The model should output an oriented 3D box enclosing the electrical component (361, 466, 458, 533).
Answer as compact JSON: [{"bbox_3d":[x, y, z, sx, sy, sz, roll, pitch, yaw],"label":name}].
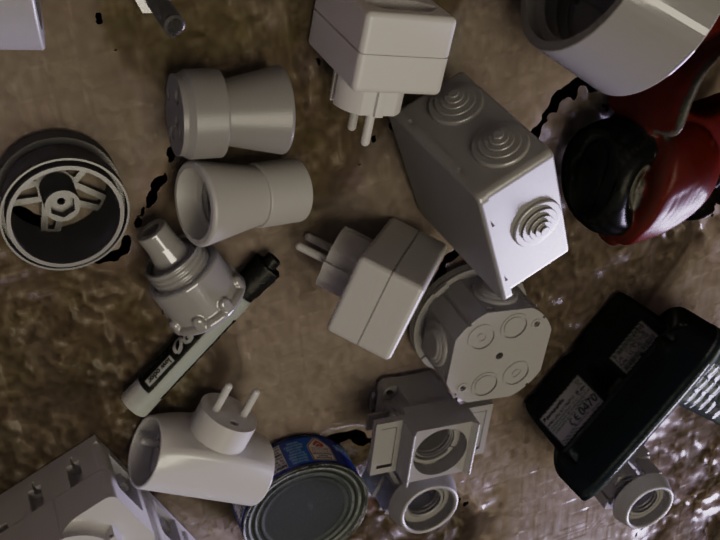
[{"bbox_3d":[0.035,0.142,0.719,0.048,0.055,0.066,12,115,-31],"label":"electrical component"}]

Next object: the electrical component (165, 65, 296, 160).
[{"bbox_3d":[-0.065,-0.078,0.532,0.055,0.045,0.045,-6,124,-21],"label":"electrical component"}]

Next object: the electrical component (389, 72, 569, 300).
[{"bbox_3d":[0.066,-0.047,0.579,0.048,0.099,0.099,-33,141,-8],"label":"electrical component"}]

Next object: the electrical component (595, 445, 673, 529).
[{"bbox_3d":[0.203,0.161,0.811,0.066,0.055,0.048,0,121,-26],"label":"electrical component"}]

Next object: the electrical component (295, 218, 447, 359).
[{"bbox_3d":[0.000,0.000,0.602,0.076,0.083,0.047,27,112,4],"label":"electrical component"}]

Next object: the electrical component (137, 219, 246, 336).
[{"bbox_3d":[-0.094,0.001,0.572,0.048,0.048,0.062,-34,123,-1],"label":"electrical component"}]

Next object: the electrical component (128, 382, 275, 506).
[{"bbox_3d":[-0.087,0.100,0.640,0.077,0.044,0.079,17,113,-33],"label":"electrical component"}]

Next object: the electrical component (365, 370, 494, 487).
[{"bbox_3d":[0.040,0.098,0.687,0.081,0.063,0.042,-6,125,-21],"label":"electrical component"}]

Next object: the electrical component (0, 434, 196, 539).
[{"bbox_3d":[-0.153,0.186,0.655,0.089,0.061,0.150,-33,129,-2],"label":"electrical component"}]

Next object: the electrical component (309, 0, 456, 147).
[{"bbox_3d":[0.006,-0.101,0.537,0.047,0.065,0.076,-2,122,-24],"label":"electrical component"}]

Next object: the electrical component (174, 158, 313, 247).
[{"bbox_3d":[-0.058,-0.038,0.560,0.065,0.044,0.044,-11,126,-35],"label":"electrical component"}]

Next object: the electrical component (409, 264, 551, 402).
[{"bbox_3d":[0.076,0.040,0.673,0.080,0.051,0.080,-12,125,-18],"label":"electrical component"}]

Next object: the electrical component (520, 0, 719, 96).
[{"bbox_3d":[0.126,-0.149,0.539,0.060,0.108,0.108,20,111,-28],"label":"electrical component"}]

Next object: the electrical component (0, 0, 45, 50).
[{"bbox_3d":[-0.160,-0.136,0.411,0.060,0.108,0.108,-8,125,-13],"label":"electrical component"}]
